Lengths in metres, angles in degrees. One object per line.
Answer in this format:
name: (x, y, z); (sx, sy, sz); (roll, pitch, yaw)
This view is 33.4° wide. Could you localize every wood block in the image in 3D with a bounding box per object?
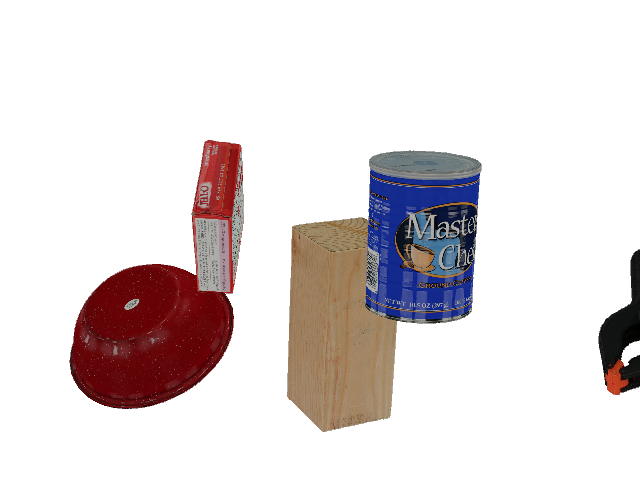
wood block: (0.024, 0.089, 1.159); (0.090, 0.206, 0.091); (-8, 21, -26)

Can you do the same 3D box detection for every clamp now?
clamp: (0.299, 0.069, 0.969); (0.171, 0.039, 0.120); (-33, 38, -26)

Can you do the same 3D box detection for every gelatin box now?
gelatin box: (-0.075, -0.016, 0.777); (0.030, 0.073, 0.089); (4, -41, 1)

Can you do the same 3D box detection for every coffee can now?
coffee can: (0.094, -0.006, 0.993); (0.103, 0.140, 0.103); (1, 15, 0)

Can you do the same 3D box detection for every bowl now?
bowl: (-0.164, 0.074, 0.981); (0.162, 0.162, 0.055); (0, -43, 19)
